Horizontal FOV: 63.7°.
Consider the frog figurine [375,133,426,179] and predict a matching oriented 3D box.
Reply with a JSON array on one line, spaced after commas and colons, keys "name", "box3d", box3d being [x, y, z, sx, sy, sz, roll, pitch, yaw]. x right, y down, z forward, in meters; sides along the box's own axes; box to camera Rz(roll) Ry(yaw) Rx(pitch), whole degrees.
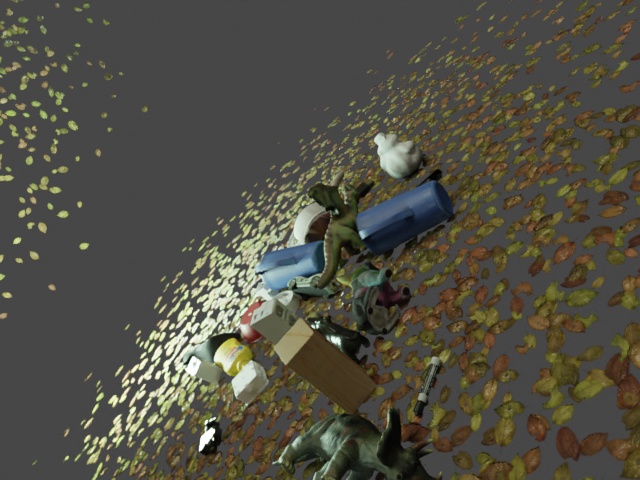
[{"name": "frog figurine", "box3d": [0.246, -0.278, 1.650, 0.136, 0.157, 0.125, -23, 34, 43]}]

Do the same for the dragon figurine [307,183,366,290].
[{"name": "dragon figurine", "box3d": [0.038, -0.049, 1.484, 0.120, 0.242, 0.417, -34, 4, 37]}]

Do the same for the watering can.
[{"name": "watering can", "box3d": [0.005, -0.091, 1.801, 0.348, 0.103, 0.226, -54, 25, -2]}]
